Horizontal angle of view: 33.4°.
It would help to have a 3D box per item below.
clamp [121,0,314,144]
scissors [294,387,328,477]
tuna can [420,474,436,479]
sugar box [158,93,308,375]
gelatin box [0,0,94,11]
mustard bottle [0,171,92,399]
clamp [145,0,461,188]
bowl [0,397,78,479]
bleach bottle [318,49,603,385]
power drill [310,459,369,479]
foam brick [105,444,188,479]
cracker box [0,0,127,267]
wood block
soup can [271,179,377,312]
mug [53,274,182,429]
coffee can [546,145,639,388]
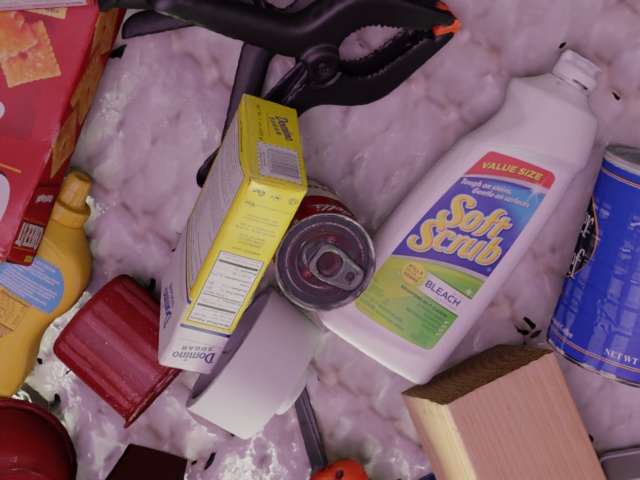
[{"bbox_3d":[-0.059,-0.162,0.753,0.120,0.039,0.172,37,108,-8],"label":"clamp"},{"bbox_3d":[0.019,0.195,0.828,0.096,0.016,0.202,6,106,31],"label":"scissors"},{"bbox_3d":[0.103,0.225,0.827,0.086,0.033,0.086,2,104,8],"label":"tuna can"},{"bbox_3d":[-0.063,0.000,0.727,0.048,0.093,0.176,14,128,-17],"label":"sugar box"},{"bbox_3d":[-0.194,-0.190,0.698,0.089,0.030,0.073,-4,80,-2],"label":"gelatin box"},{"bbox_3d":[-0.230,0.028,0.814,0.096,0.058,0.192,36,106,-2],"label":"mustard bottle"},{"bbox_3d":[-0.009,-0.129,0.718,0.210,0.036,0.164,-22,136,-2],"label":"clamp"},{"bbox_3d":[-0.251,0.204,0.814,0.161,0.055,0.162,-14,115,-32],"label":"bowl"},{"bbox_3d":[0.106,-0.025,0.752,0.102,0.068,0.251,33,104,0],"label":"bleach bottle"},{"bbox_3d":[-0.008,0.276,0.815,0.188,0.057,0.184,-26,85,25],"label":"power drill"},{"bbox_3d":[-0.141,0.205,0.836,0.051,0.078,0.053,12,107,4],"label":"foam brick"},{"bbox_3d":[-0.247,-0.109,0.746,0.164,0.072,0.213,20,86,3],"label":"cracker box"},{"bbox_3d":[0.148,0.187,0.758,0.090,0.090,0.206,-24,94,-16],"label":"wood block"},{"bbox_3d":[-0.005,0.001,0.744,0.068,0.102,0.068,-3,107,-10],"label":"soup can"},{"bbox_3d":[-0.149,0.086,0.809,0.081,0.093,0.117,41,142,2],"label":"mug"},{"bbox_3d":[0.223,0.017,0.722,0.103,0.102,0.140,15,106,4],"label":"coffee can"}]
